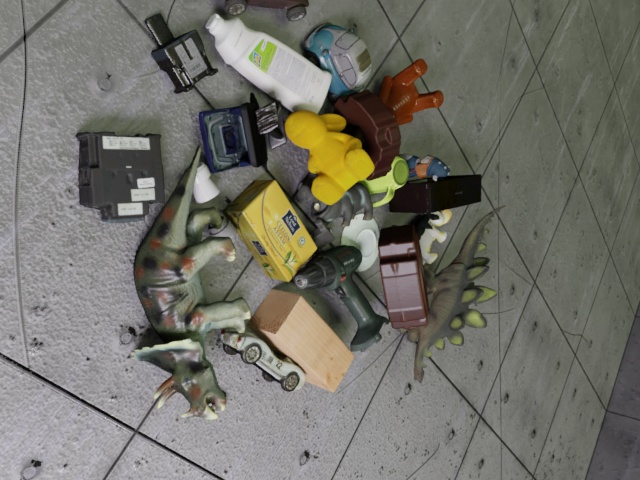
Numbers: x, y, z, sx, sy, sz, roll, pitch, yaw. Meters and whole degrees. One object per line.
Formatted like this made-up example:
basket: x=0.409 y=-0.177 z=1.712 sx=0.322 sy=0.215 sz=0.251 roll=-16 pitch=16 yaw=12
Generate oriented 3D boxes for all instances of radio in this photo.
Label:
radio: x=0.274 y=-0.112 z=1.284 sx=0.229 sy=0.131 sz=0.073 roll=-11 pitch=101 yaw=-42

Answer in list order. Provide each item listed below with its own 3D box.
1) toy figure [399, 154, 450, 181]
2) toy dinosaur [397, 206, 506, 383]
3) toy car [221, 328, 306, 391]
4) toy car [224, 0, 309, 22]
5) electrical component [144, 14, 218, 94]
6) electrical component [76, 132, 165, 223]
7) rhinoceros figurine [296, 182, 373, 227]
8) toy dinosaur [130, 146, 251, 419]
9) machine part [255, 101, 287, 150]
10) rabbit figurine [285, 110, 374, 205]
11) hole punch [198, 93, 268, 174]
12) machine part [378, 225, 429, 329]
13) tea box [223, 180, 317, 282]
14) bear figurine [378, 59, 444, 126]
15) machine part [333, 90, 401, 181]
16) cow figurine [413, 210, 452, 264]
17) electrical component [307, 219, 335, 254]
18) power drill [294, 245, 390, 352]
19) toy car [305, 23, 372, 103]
toy figure: x=0.221 y=-0.165 z=1.214 sx=0.057 sy=0.155 sz=0.064 roll=37 pitch=70 yaw=-42
toy dinosaur: x=0.323 y=0.122 z=1.307 sx=0.105 sy=0.199 sz=0.471 roll=31 pitch=74 yaw=-44
toy car: x=-0.104 y=0.221 z=0.997 sx=0.201 sy=0.074 sz=0.056 roll=46 pitch=67 yaw=-36
toy car: x=-0.104 y=-0.439 z=0.954 sx=0.202 sy=0.053 sz=0.089 roll=-15 pitch=84 yaw=-43
electrical component: x=-0.225 y=-0.302 z=0.856 sx=0.075 sy=0.048 sz=0.119 roll=-43 pitch=123 yaw=-33
electrical component: x=-0.296 y=-0.093 z=0.801 sx=0.115 sy=0.058 sz=0.134 roll=-5 pitch=97 yaw=-41
rhinoceros figurine: x=0.034 y=-0.082 z=1.102 sx=0.190 sy=0.073 sz=0.112 roll=-5 pitch=98 yaw=-43
toy dinosaur: x=-0.224 y=0.070 z=0.845 sx=0.192 sy=0.131 sz=0.404 roll=-16 pitch=92 yaw=-21
machine part: x=-0.083 y=-0.207 z=0.956 sx=0.139 sy=0.039 sz=0.084 roll=-29 pitch=119 yaw=-85
rabbit figurine: x=0.012 y=-0.178 z=0.994 sx=0.173 sy=0.122 sz=0.162 roll=40 pitch=33 yaw=-17
hole punch: x=-0.144 y=-0.176 z=0.926 sx=0.116 sy=0.092 sz=0.142 roll=-57 pitch=136 yaw=-74
machine part: x=0.187 y=0.077 z=1.184 sx=0.201 sy=0.087 sz=0.200 roll=-58 pitch=139 yaw=-70
tea box: x=-0.089 y=-0.017 z=0.994 sx=0.098 sy=0.068 sz=0.169 roll=-50 pitch=124 yaw=-28
bear figurine: x=0.161 y=-0.288 z=1.169 sx=0.196 sy=0.132 sz=0.120 roll=-48 pitch=113 yaw=-36
machine part: x=0.083 y=-0.204 z=1.066 sx=0.056 sy=0.179 sz=0.179 roll=-24 pitch=110 yaw=-28
cow figurine: x=0.258 y=-0.025 z=1.322 sx=0.098 sy=0.068 sz=0.167 roll=36 pitch=66 yaw=-17
electrical component: x=-0.002 y=-0.003 z=1.082 sx=0.063 sy=0.021 sz=0.093 roll=-32 pitch=141 yaw=3
power drill: x=0.046 y=0.116 z=1.069 sx=0.207 sy=0.086 sz=0.232 roll=55 pitch=29 yaw=-3
toy car: x=0.049 y=-0.353 z=1.073 sx=0.109 sy=0.103 sz=0.161 roll=-47 pitch=121 yaw=-29
